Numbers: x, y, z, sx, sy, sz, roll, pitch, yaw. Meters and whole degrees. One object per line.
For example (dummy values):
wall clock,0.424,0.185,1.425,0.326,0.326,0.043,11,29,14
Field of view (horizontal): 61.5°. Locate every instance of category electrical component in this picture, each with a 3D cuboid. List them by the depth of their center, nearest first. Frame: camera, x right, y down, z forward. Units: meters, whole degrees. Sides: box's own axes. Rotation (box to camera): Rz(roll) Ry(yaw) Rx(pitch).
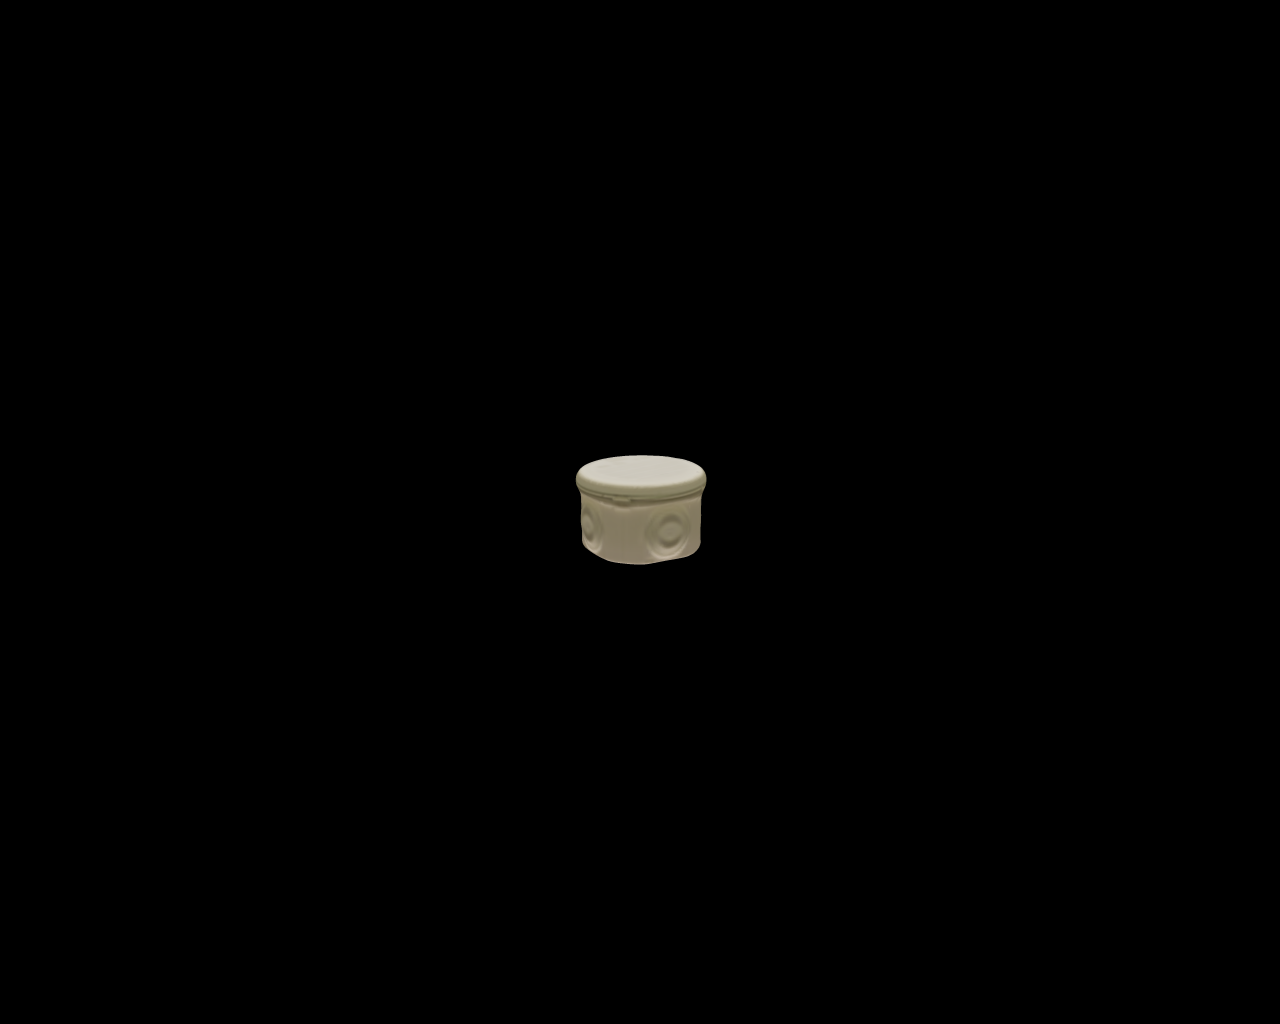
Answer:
electrical component,0.001,-0.003,0.650,0.080,0.051,0.080,0,16,0
